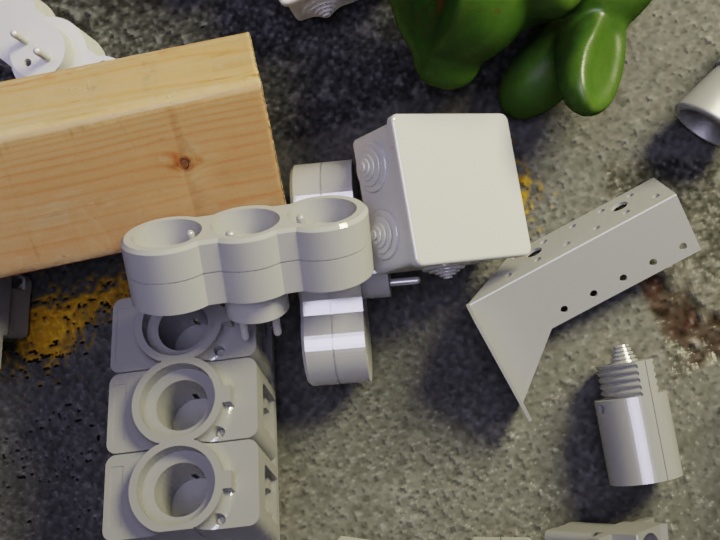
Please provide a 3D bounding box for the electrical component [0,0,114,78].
[{"bbox_3d":[-0.200,-0.137,0.691,0.138,0.074,0.052,37,91,8],"label":"electrical component"}]

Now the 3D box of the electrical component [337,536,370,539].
[{"bbox_3d":[0.000,0.209,0.639,0.047,0.076,0.083,6,87,8],"label":"electrical component"}]

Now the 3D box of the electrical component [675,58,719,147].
[{"bbox_3d":[0.227,-0.112,0.651,0.044,0.044,0.065,35,86,9],"label":"electrical component"}]

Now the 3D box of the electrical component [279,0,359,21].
[{"bbox_3d":[-0.018,-0.216,0.686,0.100,0.048,0.099,-19,84,6],"label":"electrical component"}]

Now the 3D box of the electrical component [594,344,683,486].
[{"bbox_3d":[0.163,0.085,0.643,0.043,0.043,0.081,-10,85,7],"label":"electrical component"}]

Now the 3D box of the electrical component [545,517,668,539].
[{"bbox_3d":[0.144,0.210,0.623,0.063,0.079,0.121,-6,84,37],"label":"electrical component"}]

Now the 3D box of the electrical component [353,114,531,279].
[{"bbox_3d":[0.048,-0.045,0.645,0.100,0.048,0.099,-6,84,-34],"label":"electrical component"}]

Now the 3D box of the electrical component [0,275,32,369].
[{"bbox_3d":[-0.242,0.022,0.691,0.042,0.064,0.081,3,86,9],"label":"electrical component"}]

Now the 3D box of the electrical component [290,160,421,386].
[{"bbox_3d":[0.000,0.000,0.666,0.074,0.052,0.138,-5,85,4],"label":"electrical component"}]

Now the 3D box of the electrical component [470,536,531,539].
[{"bbox_3d":[0.067,0.206,0.645,0.076,0.047,0.083,-2,86,8],"label":"electrical component"}]

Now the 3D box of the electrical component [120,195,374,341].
[{"bbox_3d":[-0.060,0.006,0.612,0.138,0.052,0.073,-8,115,-6],"label":"electrical component"}]

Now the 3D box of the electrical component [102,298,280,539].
[{"bbox_3d":[-0.099,0.088,0.641,0.089,0.061,0.150,-8,62,7],"label":"electrical component"}]
